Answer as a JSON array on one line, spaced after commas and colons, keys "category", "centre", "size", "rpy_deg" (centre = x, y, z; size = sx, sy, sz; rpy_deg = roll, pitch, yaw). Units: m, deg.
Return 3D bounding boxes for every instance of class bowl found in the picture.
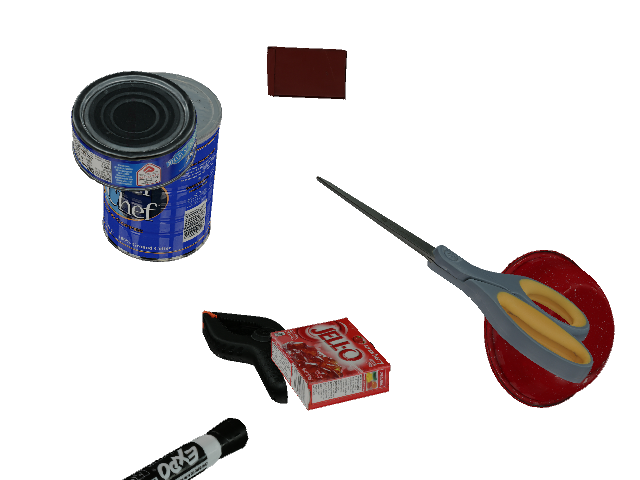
[{"category": "bowl", "centre": [0.242, 0.090, 1.070], "size": [0.161, 0.162, 0.055], "rpy_deg": [0, -1, -32]}]

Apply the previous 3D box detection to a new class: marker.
[{"category": "marker", "centre": [-0.077, 0.120, 0.557], "size": [0.020, 0.020, 0.120], "rpy_deg": [0, 12, 33]}]

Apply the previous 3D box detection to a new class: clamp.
[{"category": "clamp", "centre": [-0.065, 0.125, 1.219], "size": [0.210, 0.036, 0.164], "rpy_deg": [14, 21, 31]}]

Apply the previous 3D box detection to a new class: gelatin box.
[{"category": "gelatin box", "centre": [0.007, 0.100, 0.888], "size": [0.073, 0.030, 0.089], "rpy_deg": [-9, 27, -20]}]

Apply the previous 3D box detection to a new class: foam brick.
[{"category": "foam brick", "centre": [-0.015, -0.175, 1.116], "size": [0.078, 0.051, 0.053], "rpy_deg": [1, 11, -10]}]

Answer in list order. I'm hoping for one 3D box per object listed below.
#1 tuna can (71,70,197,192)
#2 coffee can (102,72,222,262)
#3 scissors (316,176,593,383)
[{"category": "tuna can", "centre": [-0.127, -0.076, 0.732], "size": [0.086, 0.086, 0.034], "rpy_deg": [0, -38, -9]}, {"category": "coffee can", "centre": [-0.145, -0.065, 0.966], "size": [0.102, 0.140, 0.103], "rpy_deg": [6, 44, -6]}, {"category": "scissors", "centre": [0.093, 0.015, 0.675], "size": [0.202, 0.016, 0.096], "rpy_deg": [41, 27, 21]}]
